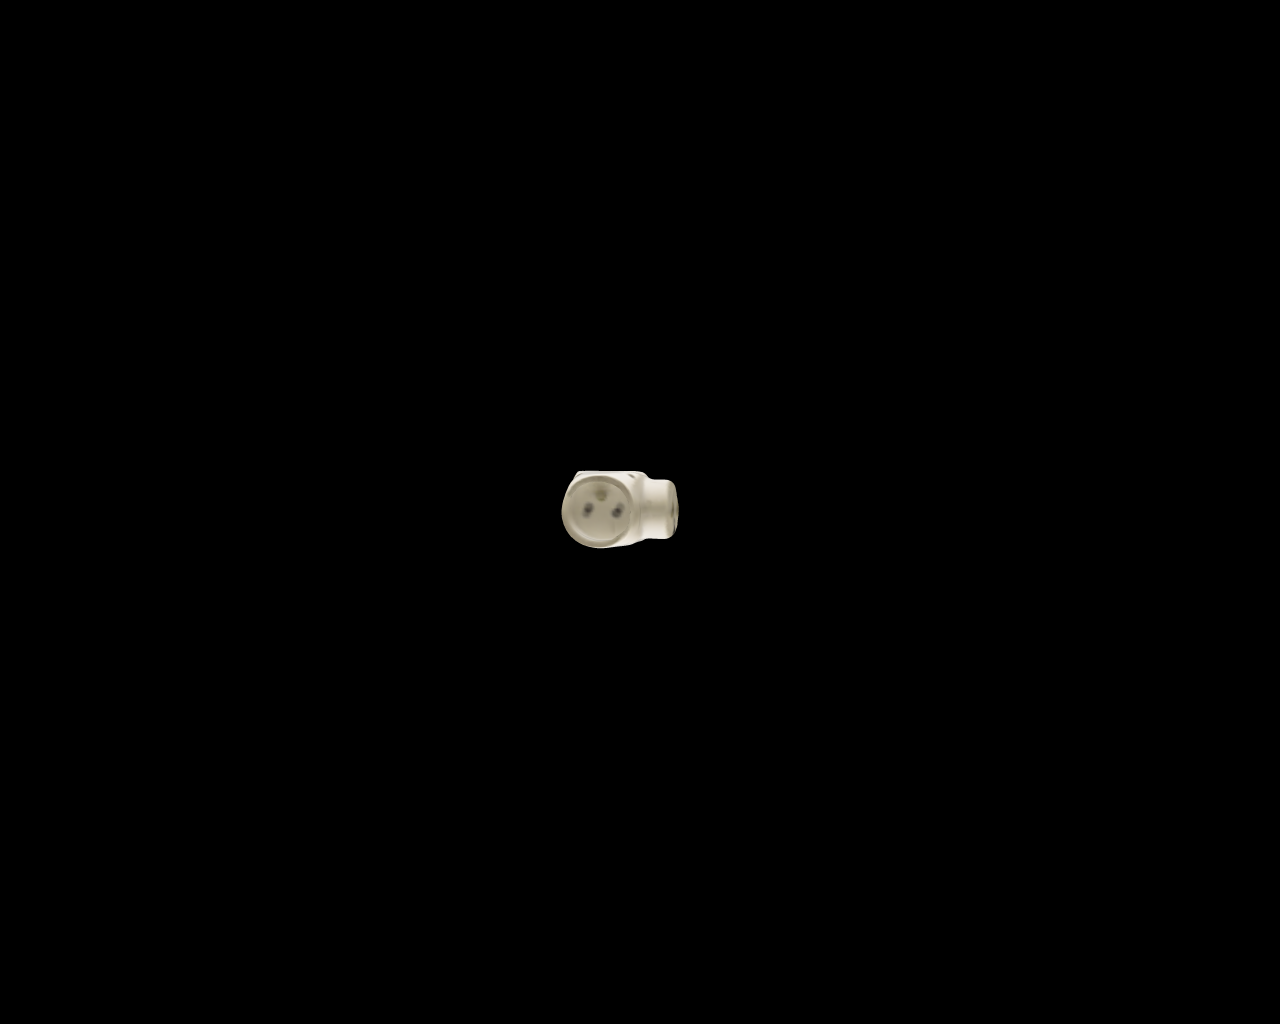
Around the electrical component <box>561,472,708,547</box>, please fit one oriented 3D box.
[{"bbox_3d":[0.001,-0.003,0.650,0.079,0.043,0.077,1,3,11],"label":"electrical component"}]
